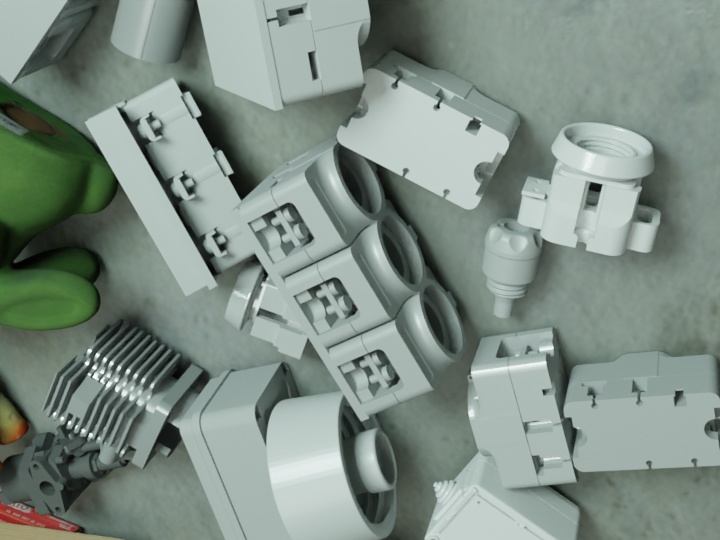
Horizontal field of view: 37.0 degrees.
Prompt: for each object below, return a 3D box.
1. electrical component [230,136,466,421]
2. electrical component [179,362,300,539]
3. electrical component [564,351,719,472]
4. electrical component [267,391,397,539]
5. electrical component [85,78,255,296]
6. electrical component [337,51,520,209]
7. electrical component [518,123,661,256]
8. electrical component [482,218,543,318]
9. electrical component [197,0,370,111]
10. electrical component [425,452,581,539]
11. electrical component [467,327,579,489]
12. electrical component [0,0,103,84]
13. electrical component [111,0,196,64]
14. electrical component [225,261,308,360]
[{"bbox_3d":[0.000,0.000,0.655,0.062,0.089,0.150,-25,104,25],"label":"electrical component"},{"bbox_3d":[-0.070,0.129,0.741,0.057,0.078,0.113,-13,109,19],"label":"electrical component"},{"bbox_3d":[0.175,0.085,0.659,0.089,0.055,0.050,-7,111,20],"label":"electrical component"},{"bbox_3d":[-0.010,0.131,0.710,0.060,0.108,0.108,-17,108,17],"label":"electrical component"},{"bbox_3d":[-0.112,-0.054,0.675,0.063,0.079,0.121,-29,105,-5],"label":"electrical component"},{"bbox_3d":[0.041,-0.083,0.624,0.089,0.055,0.050,28,118,3],"label":"electrical component"},{"bbox_3d":[0.134,-0.048,0.611,0.078,0.058,0.057,14,120,11],"label":"electrical component"},{"bbox_3d":[0.092,0.001,0.659,0.035,0.035,0.061,11,119,12],"label":"electrical component"},{"bbox_3d":[-0.052,-0.189,0.568,0.060,0.105,0.186,-18,113,-19],"label":"electrical component"},{"bbox_3d":[0.091,0.164,0.717,0.096,0.061,0.061,35,118,-1],"label":"electrical component"},{"bbox_3d":[0.104,0.089,0.685,0.056,0.050,0.089,-10,110,20],"label":"electrical component"},{"bbox_3d":[-0.188,-0.200,0.637,0.089,0.061,0.150,43,118,-5],"label":"electrical component"},{"bbox_3d":[-0.118,-0.169,0.641,0.043,0.043,0.081,24,118,5],"label":"electrical component"},{"bbox_3d":[-0.056,0.023,0.708,0.055,0.048,0.066,20,118,-1],"label":"electrical component"}]
